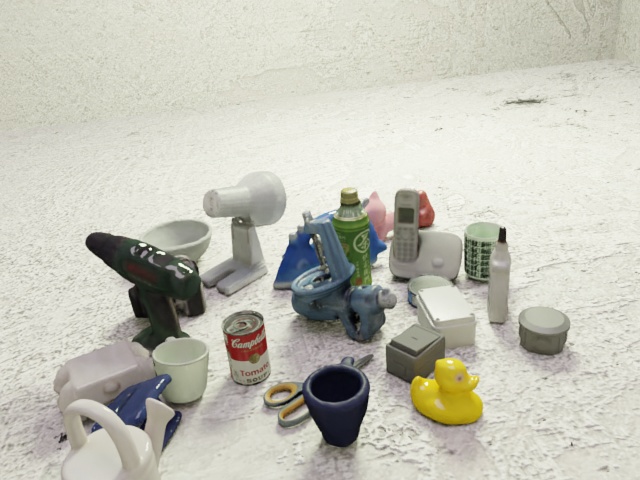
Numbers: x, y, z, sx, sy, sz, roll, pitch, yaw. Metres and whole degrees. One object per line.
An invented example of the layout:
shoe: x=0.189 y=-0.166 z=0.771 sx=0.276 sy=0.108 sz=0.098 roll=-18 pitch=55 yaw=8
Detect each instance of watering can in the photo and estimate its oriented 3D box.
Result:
watering can: x=-0.240 y=0.258 z=0.666 sx=0.100 sy=0.194 sz=0.173 roll=-1 pitch=26 yaw=8

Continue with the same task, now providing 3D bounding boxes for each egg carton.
egg carton: x=-0.336 y=0.220 z=0.902 sx=0.151 sy=0.069 sz=0.107 roll=-19 pitch=29 yaw=-26

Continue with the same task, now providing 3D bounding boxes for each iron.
iron: x=0.011 y=0.004 z=1.201 sx=0.259 sy=0.141 sz=0.118 roll=-18 pitch=29 yaw=-25

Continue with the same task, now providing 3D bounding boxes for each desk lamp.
desk lamp: x=-0.165 y=-0.026 z=1.213 sx=0.117 sy=0.214 sz=0.204 roll=15 pitch=32 yaw=35

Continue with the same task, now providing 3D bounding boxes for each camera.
camera: x=-0.308 y=0.090 z=1.129 sx=0.137 sy=0.101 sz=0.142 roll=-17 pitch=28 yaw=-22

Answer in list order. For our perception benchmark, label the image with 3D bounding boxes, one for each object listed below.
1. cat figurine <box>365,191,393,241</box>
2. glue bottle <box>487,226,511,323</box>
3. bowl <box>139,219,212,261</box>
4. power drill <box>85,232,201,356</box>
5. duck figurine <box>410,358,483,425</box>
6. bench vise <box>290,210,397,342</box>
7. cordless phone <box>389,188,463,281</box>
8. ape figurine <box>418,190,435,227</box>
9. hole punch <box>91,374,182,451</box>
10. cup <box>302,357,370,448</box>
cat figurine: x=0.144 y=-0.057 z=1.331 sx=0.128 sy=0.118 sz=0.067 roll=-11 pitch=26 yaw=-11
glue bottle: x=0.316 y=0.056 z=1.004 sx=0.037 sy=0.173 sz=0.078 roll=2 pitch=27 yaw=14
bowl: x=-0.325 y=0.016 z=1.314 sx=0.167 sy=0.075 sz=0.167 roll=-4 pitch=26 yaw=2
power drill: x=-0.301 y=0.095 z=0.994 sx=0.228 sy=0.209 sz=0.076 roll=9 pitch=29 yaw=26
duck figurine: x=0.181 y=0.207 z=0.818 sx=0.104 sy=0.086 sz=0.078 roll=8 pitch=29 yaw=25
bench vise: x=0.039 y=0.055 z=1.003 sx=0.207 sy=0.220 sz=0.121 roll=3 pitch=27 yaw=17
cordless phone: x=0.211 y=-0.011 z=1.146 sx=0.147 sy=0.185 sz=0.094 roll=3 pitch=27 yaw=16
ape figurine: x=0.241 y=-0.078 z=1.386 sx=0.076 sy=0.092 sz=0.077 roll=-5 pitch=26 yaw=1
hole punch: x=-0.264 y=0.248 z=0.809 sx=0.101 sy=0.091 sz=0.109 roll=1 pitch=27 yaw=13
cup: x=0.028 y=0.227 z=0.794 sx=0.091 sy=0.095 sz=0.118 roll=3 pitch=27 yaw=16
